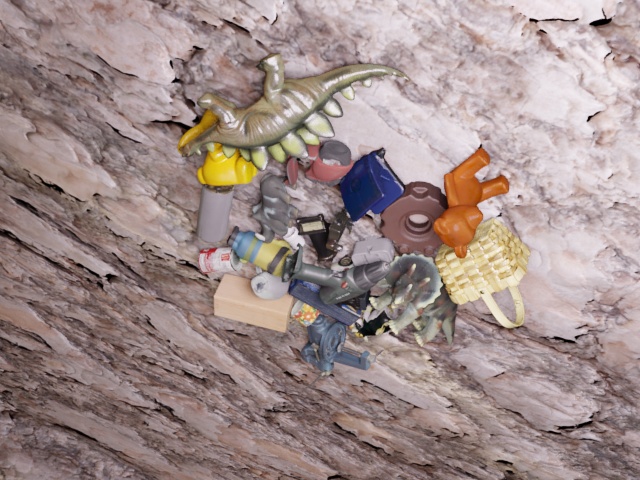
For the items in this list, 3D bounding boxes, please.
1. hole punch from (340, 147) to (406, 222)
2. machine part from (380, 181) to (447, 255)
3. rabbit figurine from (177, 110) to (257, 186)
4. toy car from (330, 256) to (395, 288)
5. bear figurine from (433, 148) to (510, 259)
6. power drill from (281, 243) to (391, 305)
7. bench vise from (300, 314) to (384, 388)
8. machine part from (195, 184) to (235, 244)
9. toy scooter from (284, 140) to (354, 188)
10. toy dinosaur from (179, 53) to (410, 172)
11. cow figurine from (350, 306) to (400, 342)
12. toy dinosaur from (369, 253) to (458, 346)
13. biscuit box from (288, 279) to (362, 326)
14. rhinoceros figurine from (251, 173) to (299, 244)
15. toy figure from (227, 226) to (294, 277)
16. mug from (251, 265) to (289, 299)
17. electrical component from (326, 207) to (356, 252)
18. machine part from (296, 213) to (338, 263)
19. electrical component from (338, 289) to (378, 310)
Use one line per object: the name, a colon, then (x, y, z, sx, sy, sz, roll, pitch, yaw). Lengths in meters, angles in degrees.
hole punch: (0.099, -0.112, 1.139, 0.116, 0.092, 0.142, 54, 135, 7)
machine part: (0.221, -0.045, 1.207, 0.179, 0.056, 0.179, 8, 131, 9)
rabbit figurine: (-0.216, -0.209, 1.161, 0.163, 0.122, 0.173, 3, 113, 12)
toy car: (0.126, 0.084, 1.351, 0.202, 0.056, 0.073, -1, 131, 18)
bear figurine: (0.296, -0.070, 1.066, 0.132, 0.196, 0.120, -29, 116, 34)
power drill: (0.026, 0.075, 1.264, 0.207, 0.086, 0.232, 15, 149, -22)
bench vise: (0.051, 0.323, 1.535, 0.241, 0.129, 0.223, 12, 117, 30)
machine part: (-0.256, -0.075, 1.305, 0.079, 0.079, 0.243, 20, 134, -2)
toy scooter: (-0.023, -0.161, 1.161, 0.184, 0.075, 0.135, 18, 133, 5)
toy dinosaur: (-0.069, -0.255, 1.041, 0.472, 0.105, 0.198, -25, 109, 14)
cow figurine: (0.141, 0.228, 1.451, 0.068, 0.098, 0.167, 32, 132, -22)
toy dinosaur: (0.268, 0.152, 1.321, 0.192, 0.131, 0.404, -45, 137, 20)
biscuit box: (0.016, 0.153, 1.445, 0.202, 0.059, 0.063, 30, 134, -12)
rhinoceros figurine: (-0.110, -0.068, 1.272, 0.112, 0.073, 0.190, 12, 133, 4)
toy figure: (-0.150, 0.033, 1.364, 0.180, 0.089, 0.082, 25, 139, -10)
mug: (-0.139, 0.105, 1.407, 0.081, 0.107, 0.109, -21, 83, 14)
electrical component: (0.050, -0.022, 1.251, 0.045, 0.102, 0.078, 25, 144, 6)
machine part: (-0.003, -0.004, 1.325, 0.084, 0.039, 0.138, -15, 124, 17)
electrical component: (0.110, 0.143, 1.398, 0.119, 0.075, 0.047, 5, 132, 18)
